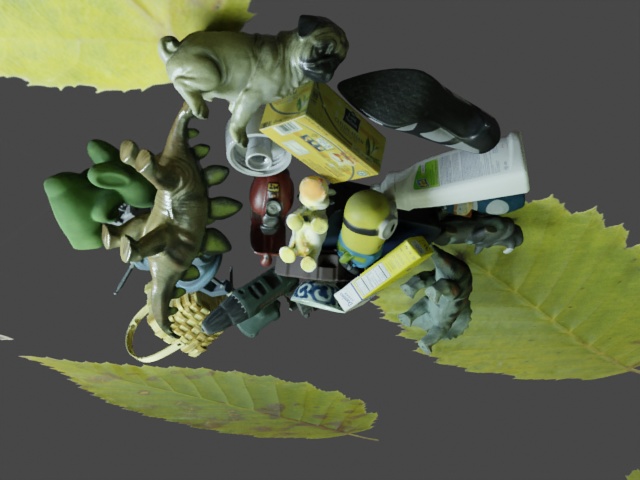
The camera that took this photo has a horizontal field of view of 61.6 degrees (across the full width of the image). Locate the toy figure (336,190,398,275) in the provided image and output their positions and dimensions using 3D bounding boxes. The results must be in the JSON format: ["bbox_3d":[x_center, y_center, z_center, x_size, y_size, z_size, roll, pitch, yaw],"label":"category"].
[{"bbox_3d":[0.070,-0.009,0.897,0.089,0.082,0.180,5,149,-14],"label":"toy figure"}]

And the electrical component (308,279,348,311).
[{"bbox_3d":[0.030,0.112,1.243,0.115,0.058,0.134,-8,148,5],"label":"electrical component"}]

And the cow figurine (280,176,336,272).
[{"bbox_3d":[-0.012,-0.039,0.900,0.068,0.098,0.167,19,120,5],"label":"cow figurine"}]

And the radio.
[{"bbox_3d":[0.103,-0.033,1.005,0.229,0.073,0.131,9,145,-20],"label":"radio"}]

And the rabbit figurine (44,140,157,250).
[{"bbox_3d":[-0.345,-0.087,0.879,0.170,0.121,0.159,-16,143,-13],"label":"rabbit figurine"}]

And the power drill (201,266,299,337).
[{"bbox_3d":[-0.152,0.146,1.166,0.232,0.086,0.207,-36,159,-18],"label":"power drill"}]

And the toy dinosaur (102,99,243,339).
[{"bbox_3d":[-0.236,-0.013,0.869,0.198,0.105,0.470,-3,126,-41],"label":"toy dinosaur"}]

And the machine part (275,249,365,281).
[{"bbox_3d":[0.001,0.046,1.062,0.179,0.056,0.179,4,-178,0],"label":"machine part"}]

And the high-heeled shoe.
[{"bbox_3d":[0.150,-0.187,0.796,0.249,0.086,0.145,19,-174,4],"label":"high-heeled shoe"}]

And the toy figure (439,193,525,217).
[{"bbox_3d":[0.287,-0.073,0.971,0.155,0.058,0.064,-6,109,8],"label":"toy figure"}]

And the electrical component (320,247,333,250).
[{"bbox_3d":[-0.002,-0.003,1.054,0.094,0.063,0.021,2,115,-28],"label":"electrical component"}]

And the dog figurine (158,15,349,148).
[{"bbox_3d":[-0.080,-0.235,0.665,0.190,0.121,0.172,-37,139,22],"label":"dog figurine"}]

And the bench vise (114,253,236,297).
[{"bbox_3d":[-0.268,0.060,1.086,0.224,0.129,0.240,-18,141,27],"label":"bench vise"}]

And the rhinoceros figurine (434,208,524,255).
[{"bbox_3d":[0.305,-0.014,1.046,0.190,0.073,0.112,2,146,-7],"label":"rhinoceros figurine"}]

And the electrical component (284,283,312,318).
[{"bbox_3d":[-0.056,0.142,1.280,0.045,0.078,0.102,-25,155,-10],"label":"electrical component"}]

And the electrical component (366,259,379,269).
[{"bbox_3d":[0.122,0.057,1.125,0.119,0.048,0.074,-30,151,-12],"label":"electrical component"}]

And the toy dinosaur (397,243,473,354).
[{"bbox_3d":[0.281,0.116,1.207,0.192,0.131,0.404,-33,148,-29],"label":"toy dinosaur"}]

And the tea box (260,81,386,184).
[{"bbox_3d":[0.008,-0.154,0.786,0.098,0.068,0.169,-5,155,41],"label":"tea box"}]

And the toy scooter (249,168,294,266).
[{"bbox_3d":[-0.087,-0.036,0.927,0.075,0.135,0.183,5,146,-8],"label":"toy scooter"}]
